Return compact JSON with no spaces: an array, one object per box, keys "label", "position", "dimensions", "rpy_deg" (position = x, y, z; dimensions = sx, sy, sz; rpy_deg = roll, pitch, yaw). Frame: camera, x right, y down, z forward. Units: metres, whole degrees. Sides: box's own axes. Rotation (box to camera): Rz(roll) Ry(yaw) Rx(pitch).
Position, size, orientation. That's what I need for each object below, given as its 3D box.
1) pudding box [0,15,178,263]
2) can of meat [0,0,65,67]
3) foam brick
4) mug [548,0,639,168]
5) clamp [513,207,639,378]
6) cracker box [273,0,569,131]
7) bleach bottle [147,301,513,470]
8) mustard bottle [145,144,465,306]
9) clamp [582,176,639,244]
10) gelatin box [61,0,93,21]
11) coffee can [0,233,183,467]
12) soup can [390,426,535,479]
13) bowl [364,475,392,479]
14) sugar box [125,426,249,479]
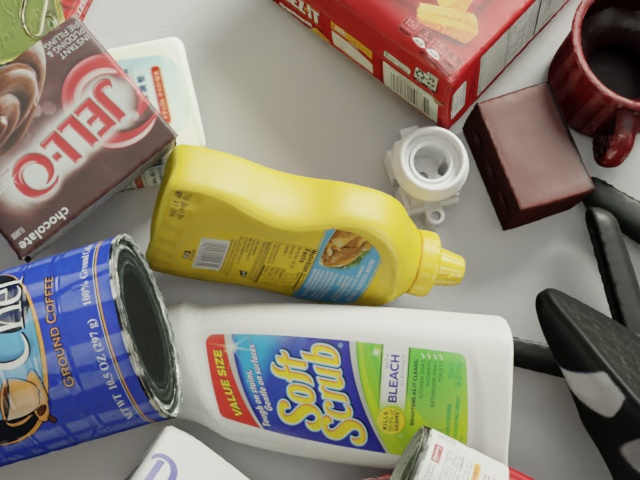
[{"label":"pudding box","position":[-0.150,-0.056,0.600],"dimensions":[0.113,0.039,0.090],"rpy_deg":[-41,90,-8]},{"label":"can of meat","position":[-0.217,-0.131,0.644],"dimensions":[0.084,0.102,0.057],"rpy_deg":[-8,107,19]},{"label":"foam brick","position":[0.133,-0.053,0.690],"dimensions":[0.051,0.053,0.078],"rpy_deg":[-19,78,-8]},{"label":"mug","position":[0.195,-0.102,0.689],"dimensions":[0.093,0.081,0.117],"rpy_deg":[9,76,-2]},{"label":"clamp","position":[0.182,0.078,0.671],"dimensions":[0.120,0.039,0.171],"rpy_deg":[-38,84,6]},{"label":"cracker box","position":[0.089,-0.203,0.698],"dimensions":[0.164,0.072,0.213],"rpy_deg":[40,78,16]},{"label":"bleach bottle","position":[-0.015,0.089,0.640],"dimensions":[0.251,0.068,0.102],"rpy_deg":[2,97,3]},{"label":"mustard bottle","position":[-0.004,0.000,0.643],"dimensions":[0.191,0.096,0.058],"rpy_deg":[12,53,-11]},{"label":"clamp","position":[0.288,0.016,0.691],"dimensions":[0.164,0.036,0.210],"rpy_deg":[-28,80,-8]},{"label":"gelatin box","position":[-0.190,-0.182,0.709],"dimensions":[0.089,0.030,0.073],"rpy_deg":[23,77,2]},{"label":"coffee can","position":[-0.156,0.065,0.570],"dimensions":[0.140,0.103,0.103],"rpy_deg":[-16,79,3]},{"label":"soup can","position":[0.087,0.152,0.575],"dimensions":[0.102,0.068,0.068],"rpy_deg":[26,77,2]},{"label":"bowl","position":[0.043,0.219,0.620],"dimensions":[0.162,0.055,0.162],"rpy_deg":[1,77,-4]},{"label":"sugar box","position":[-0.092,0.191,0.573],"dimensions":[0.093,0.048,0.176],"rpy_deg":[37,45,-4]}]
